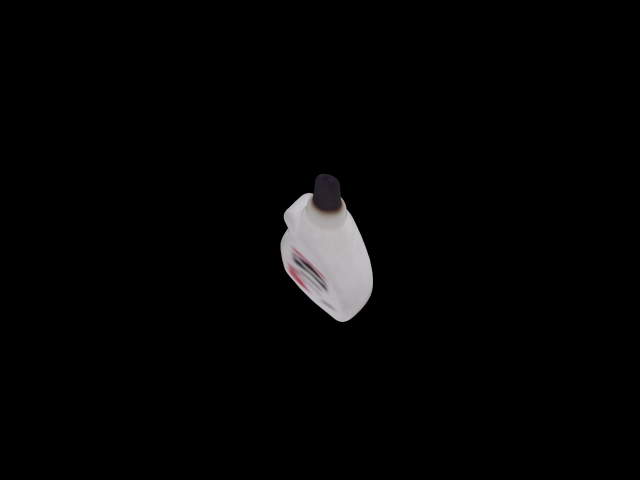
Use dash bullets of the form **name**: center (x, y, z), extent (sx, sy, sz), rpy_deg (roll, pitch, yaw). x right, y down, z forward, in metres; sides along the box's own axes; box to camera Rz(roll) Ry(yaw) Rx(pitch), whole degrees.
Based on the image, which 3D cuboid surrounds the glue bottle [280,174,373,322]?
- **glue bottle**: center (0.004, 0.001, 0.400), extent (0.078, 0.173, 0.037), rpy_deg (38, 71, 17)
